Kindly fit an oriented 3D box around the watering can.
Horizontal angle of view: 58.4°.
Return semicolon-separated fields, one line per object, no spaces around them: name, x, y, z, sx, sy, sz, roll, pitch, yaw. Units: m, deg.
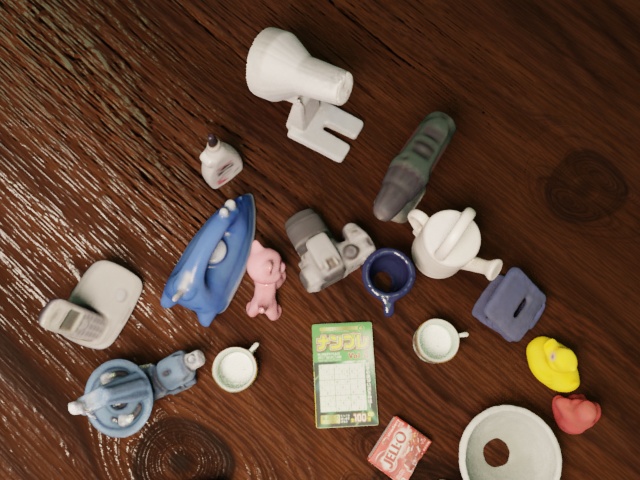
watering can;0.229;0.003;0.976;0.173;0.194;0.101;16;76;3

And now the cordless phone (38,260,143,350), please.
cordless phone;-0.379;0.100;0.942;0.094;0.185;0.148;23;77;5

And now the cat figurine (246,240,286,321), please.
cat figurine;-0.095;0.069;0.991;0.067;0.118;0.128;4;76;0

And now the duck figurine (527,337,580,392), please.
duck figurine;0.412;0.213;0.985;0.077;0.086;0.104;-33;79;-9

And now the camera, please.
camera;0.009;0.004;1.018;0.143;0.101;0.137;-30;79;-8

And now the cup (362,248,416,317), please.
cup;0.116;0.080;1.005;0.091;0.095;0.118;0;76;-1

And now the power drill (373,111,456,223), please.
power drill;0.152;-0.104;0.993;0.075;0.208;0.230;30;78;6

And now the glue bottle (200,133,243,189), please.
glue bottle;-0.180;-0.147;1.013;0.078;0.173;0.037;-42;80;-10

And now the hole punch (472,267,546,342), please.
hole punch;0.340;0.114;1.005;0.101;0.091;0.109;36;78;7

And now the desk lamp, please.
desk lamp;-0.020;-0.262;1.024;0.203;0.213;0.118;28;77;6

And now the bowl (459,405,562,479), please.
bowl;0.306;0.359;0.952;0.167;0.075;0.167;0;76;-1

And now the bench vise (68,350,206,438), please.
bench vise;-0.293;0.221;0.897;0.121;0.220;0.207;44;79;9

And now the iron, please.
iron;-0.184;0.012;0.991;0.118;0.141;0.258;23;77;5

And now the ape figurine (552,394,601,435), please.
ape figurine;0.436;0.289;0.964;0.077;0.092;0.076;29;77;6
